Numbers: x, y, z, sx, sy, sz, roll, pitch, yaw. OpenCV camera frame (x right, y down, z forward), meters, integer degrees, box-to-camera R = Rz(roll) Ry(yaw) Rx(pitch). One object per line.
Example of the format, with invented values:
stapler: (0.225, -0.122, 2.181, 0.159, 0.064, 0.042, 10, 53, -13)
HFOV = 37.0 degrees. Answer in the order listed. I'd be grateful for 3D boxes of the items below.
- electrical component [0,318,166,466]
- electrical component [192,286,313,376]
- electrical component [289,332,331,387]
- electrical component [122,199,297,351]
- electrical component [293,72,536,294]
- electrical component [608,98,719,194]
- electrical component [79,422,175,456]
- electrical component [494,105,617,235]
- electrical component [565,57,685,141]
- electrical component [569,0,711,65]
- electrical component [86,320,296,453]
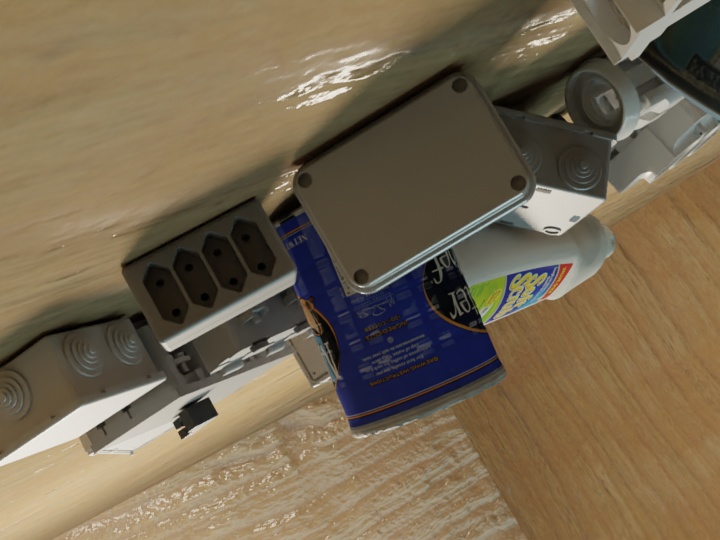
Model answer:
electrical component: (-0.184, 0.073, 0.663, 0.100, 0.048, 0.100, -33, 172, 23)
electrical component: (-0.061, 0.020, 0.722, 0.121, 0.063, 0.079, -22, 169, -46)
electrical component: (-0.027, 0.064, 1.022, 0.062, 0.096, 0.061, -33, 172, 21)
electrical component: (-0.083, 0.007, 0.610, 0.083, 0.047, 0.075, -29, 173, -9)
electrical component: (0.030, -0.045, 0.579, 0.113, 0.078, 0.057, -31, 176, 7)
electrical component: (0.252, -0.123, 0.876, 0.089, 0.061, 0.150, -48, 168, 36)
electrical component: (-0.186, 0.104, 0.841, 0.062, 0.061, 0.096, -31, 165, 6)
electrical component: (0.113, -0.063, 0.722, 0.100, 0.048, 0.099, 12, 164, -8)
electrical component: (0.176, -0.120, 0.721, 0.057, 0.058, 0.078, -29, 173, -29)
electrical component: (0.144, -0.139, 0.524, 0.064, 0.042, 0.081, -31, 174, -5)
electrical component: (-0.130, 0.067, 0.781, 0.089, 0.061, 0.150, -34, 172, 27)
